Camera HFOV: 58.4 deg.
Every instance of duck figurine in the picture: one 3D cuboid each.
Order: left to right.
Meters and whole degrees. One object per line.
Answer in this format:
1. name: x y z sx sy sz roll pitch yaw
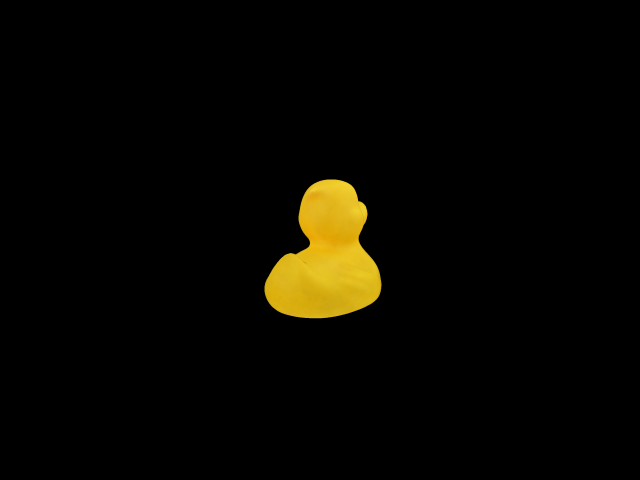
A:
1. duck figurine: 0.004 0.001 0.400 0.077 0.086 0.105 8 16 31
